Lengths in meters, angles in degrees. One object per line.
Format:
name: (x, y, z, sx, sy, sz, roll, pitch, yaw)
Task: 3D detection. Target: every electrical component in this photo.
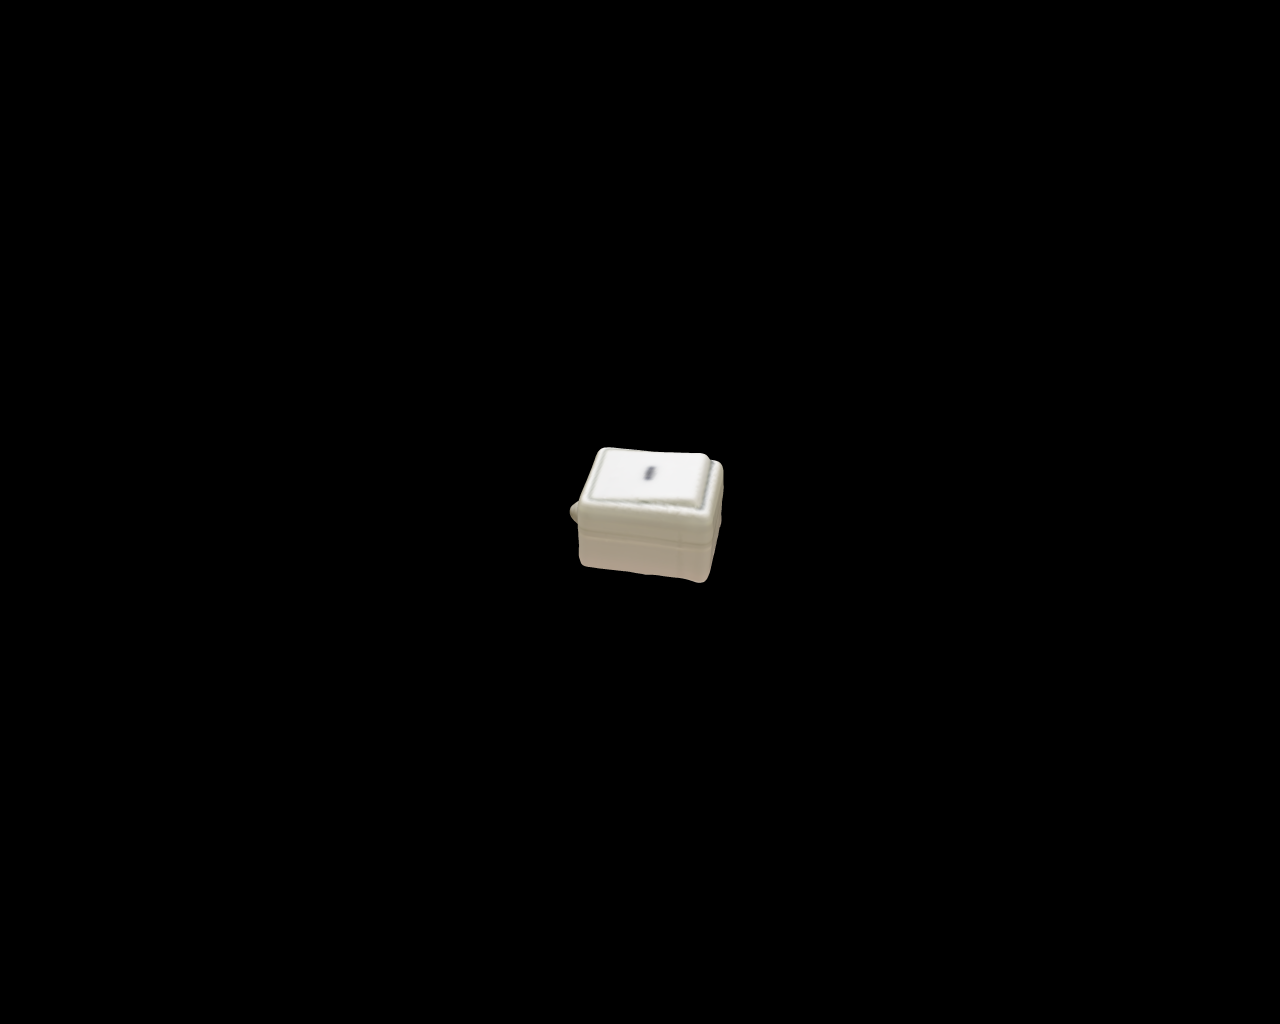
electrical component: (0.001, -0.003, 0.650, 0.096, 0.061, 0.062, 7, 40, 9)
